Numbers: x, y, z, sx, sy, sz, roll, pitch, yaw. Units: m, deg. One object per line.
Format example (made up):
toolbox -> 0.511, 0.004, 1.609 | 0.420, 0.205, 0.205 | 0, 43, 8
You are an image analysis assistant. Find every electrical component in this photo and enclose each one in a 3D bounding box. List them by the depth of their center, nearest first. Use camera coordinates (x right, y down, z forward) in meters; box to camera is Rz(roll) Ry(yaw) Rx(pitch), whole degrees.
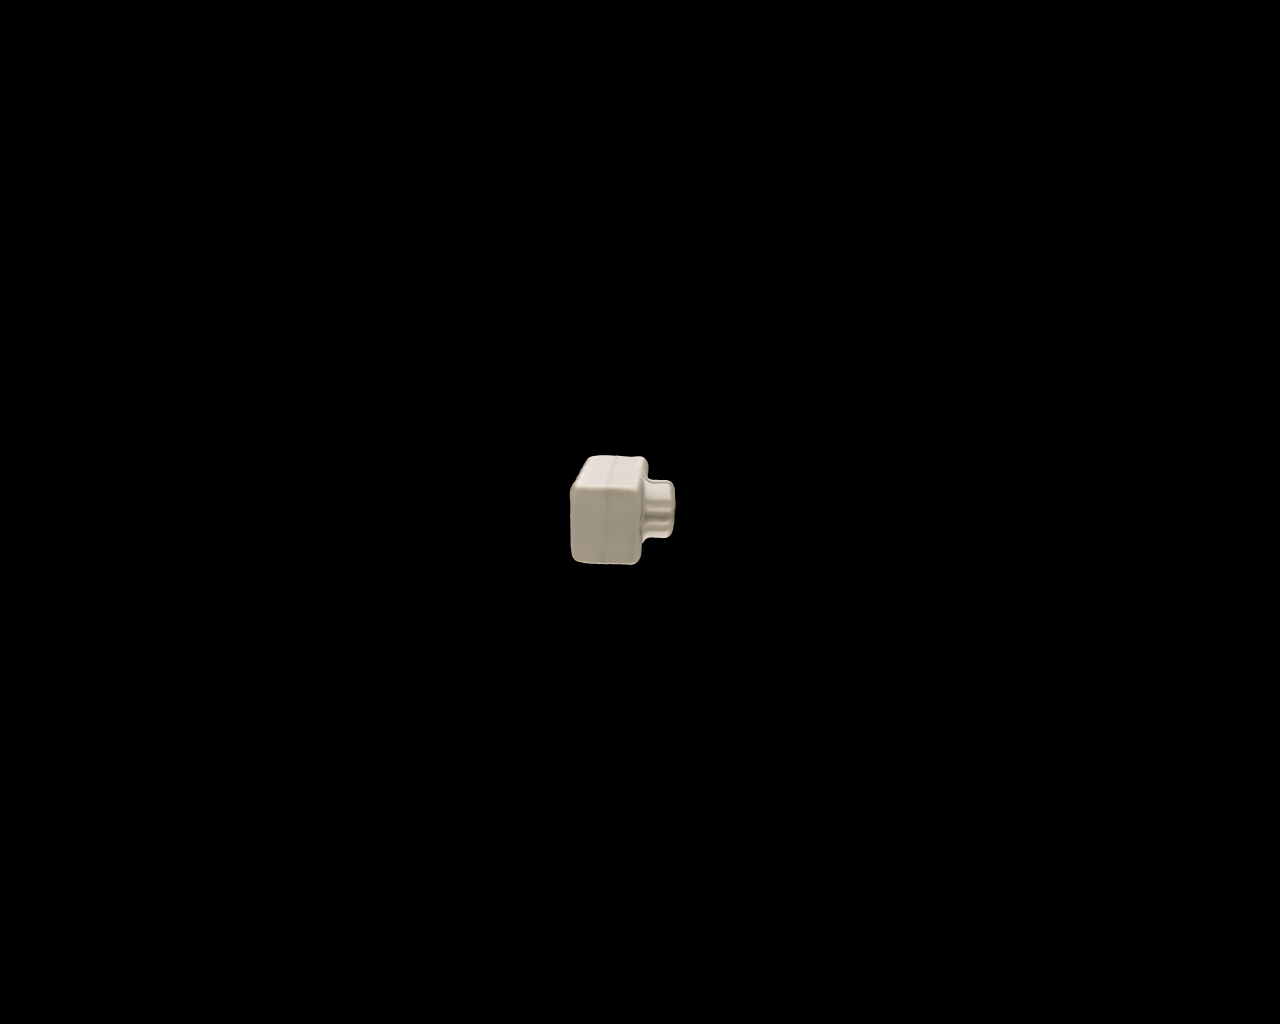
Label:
electrical component -> 0.001, -0.003, 0.650 | 0.076, 0.047, 0.083 | 1, 16, 4
